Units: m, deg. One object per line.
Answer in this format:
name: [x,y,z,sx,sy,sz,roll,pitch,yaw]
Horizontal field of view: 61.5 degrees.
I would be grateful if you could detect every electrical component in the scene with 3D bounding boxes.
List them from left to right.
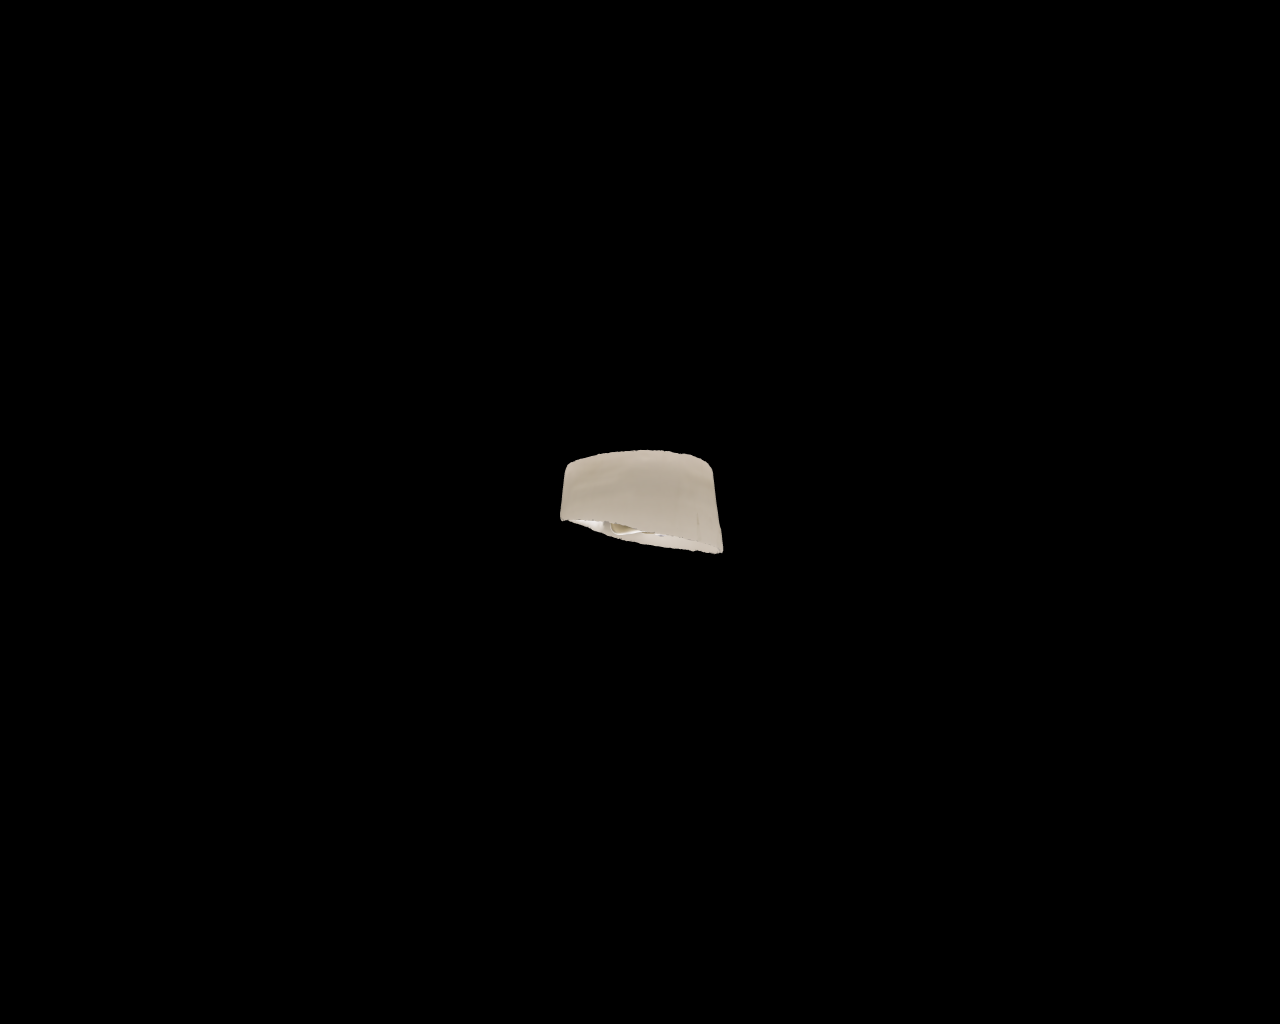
electrical component: [0.001,-0.003,0.650,0.099,0.064,0.099,0,-13,0]
